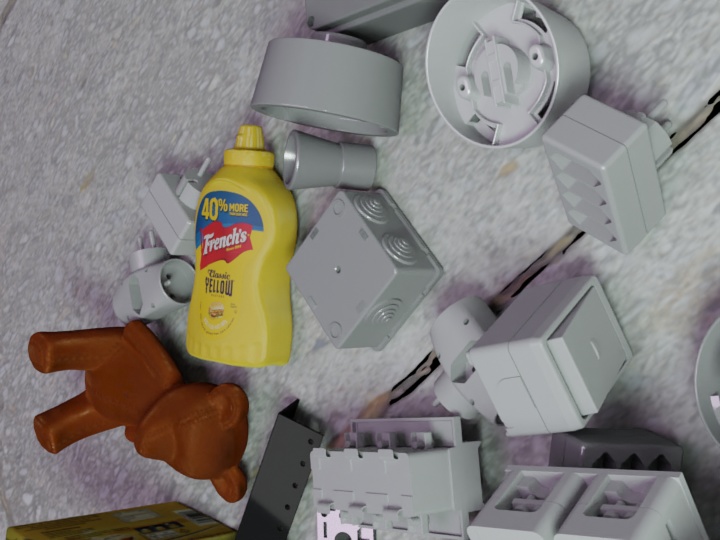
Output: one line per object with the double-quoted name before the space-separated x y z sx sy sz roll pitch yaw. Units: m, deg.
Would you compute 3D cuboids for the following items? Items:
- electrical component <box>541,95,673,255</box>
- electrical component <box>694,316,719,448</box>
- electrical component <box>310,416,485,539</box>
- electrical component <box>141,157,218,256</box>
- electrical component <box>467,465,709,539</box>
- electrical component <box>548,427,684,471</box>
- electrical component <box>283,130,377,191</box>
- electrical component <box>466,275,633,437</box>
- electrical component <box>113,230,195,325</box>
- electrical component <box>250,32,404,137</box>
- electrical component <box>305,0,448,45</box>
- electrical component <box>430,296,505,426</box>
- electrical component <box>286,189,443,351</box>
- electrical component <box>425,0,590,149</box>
"electrical component" 0.155 -0.067 0.624 0.076 0.083 0.047 -45 50 -11
"electrical component" 0.229 0.060 0.565 0.099 0.064 0.099 -12 75 57
"electrical component" 0.021 0.142 0.736 0.121 0.063 0.078 -13 80 55
"electrical component" -0.142 -0.061 0.926 0.065 0.047 0.076 54 124 31
"electrical component" 0.142 0.198 0.573 0.105 0.060 0.186 -8 115 44
"electrical component" 0.141 0.117 0.639 0.077 0.066 0.047 -158 73 -73
"electrical component" -0.020 -0.078 0.793 0.044 0.065 0.044 -175 90 -73
"electrical component" 0.120 0.047 0.640 0.061 0.096 0.061 -15 108 43
"electrical component" -0.188 0.004 0.972 0.077 0.043 0.079 -24 73 42
"electrical component" -0.020 -0.136 0.770 0.108 0.108 0.060 11 91 44
"electrical component" 0.016 -0.213 0.767 0.113 0.057 0.078 -9 83 44
"electrical component" 0.075 0.072 0.714 0.079 0.043 0.077 -55 54 30
"electrical component" 0.000 0.000 0.785 0.099 0.048 0.099 -53 55 30
"electrical component" 0.094 -0.126 0.684 0.099 0.064 0.099 -1 88 44
